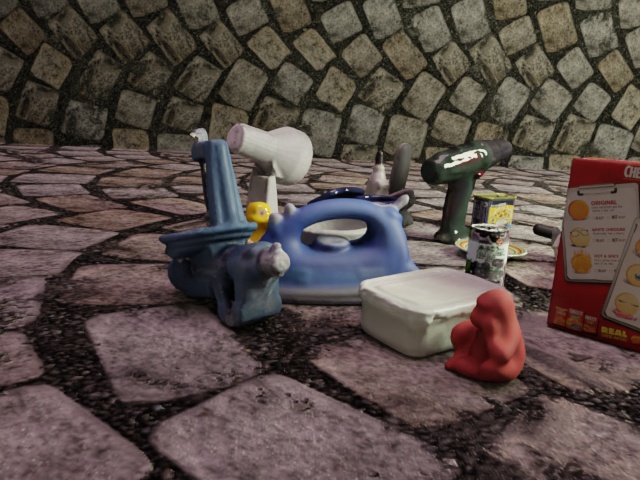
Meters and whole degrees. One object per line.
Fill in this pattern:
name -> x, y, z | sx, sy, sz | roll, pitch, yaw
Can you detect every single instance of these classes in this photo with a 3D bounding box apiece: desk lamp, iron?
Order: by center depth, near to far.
iron -> 0.009, 0.006, 0.784 | 0.259, 0.141, 0.118 | 0, 14, -16
desk lamp -> -0.119, -0.128, 1.165 | 0.117, 0.213, 0.204 | 15, 17, 40

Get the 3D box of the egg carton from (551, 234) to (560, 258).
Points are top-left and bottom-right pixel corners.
egg carton -> 0.493, 0.019, 1.009 | 0.150, 0.069, 0.107 | -1, 14, -19

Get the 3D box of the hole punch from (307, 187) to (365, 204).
hole punch -> 0.032, -0.077, 1.256 | 0.109, 0.091, 0.100 | -7, 16, -36

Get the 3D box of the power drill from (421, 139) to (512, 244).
power drill -> 0.298, -0.101, 1.169 | 0.230, 0.208, 0.075 | -6, 16, -34

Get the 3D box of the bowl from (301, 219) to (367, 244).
bowl -> 0.009, 0.003, 0.942 | 0.167, 0.075, 0.167 | 3, 13, -1

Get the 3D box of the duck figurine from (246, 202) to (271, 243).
duck figurine -> -0.113, -0.026, 1.010 | 0.104, 0.086, 0.078 | 11, 15, 29

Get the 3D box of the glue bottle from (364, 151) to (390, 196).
glue bottle -> 0.117, -0.096, 1.178 | 0.037, 0.173, 0.078 | -3, 15, -26

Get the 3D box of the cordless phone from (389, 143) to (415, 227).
cordless phone -> 0.161, -0.123, 1.278 | 0.094, 0.185, 0.148 | 9, 14, 22

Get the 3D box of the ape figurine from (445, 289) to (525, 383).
ape figurine -> 0.168, 0.092, 0.566 | 0.076, 0.092, 0.078 | 3, 13, -3

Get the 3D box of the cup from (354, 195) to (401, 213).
cup -> 0.114, -0.035, 1.088 | 0.118, 0.095, 0.091 | -10, 19, -44

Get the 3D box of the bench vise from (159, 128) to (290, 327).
bench vise -> -0.105, -0.020, 0.694 | 0.206, 0.220, 0.122 | 10, 15, 27
